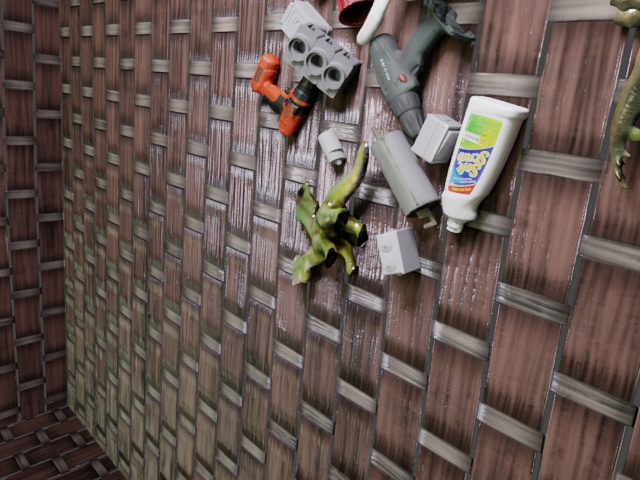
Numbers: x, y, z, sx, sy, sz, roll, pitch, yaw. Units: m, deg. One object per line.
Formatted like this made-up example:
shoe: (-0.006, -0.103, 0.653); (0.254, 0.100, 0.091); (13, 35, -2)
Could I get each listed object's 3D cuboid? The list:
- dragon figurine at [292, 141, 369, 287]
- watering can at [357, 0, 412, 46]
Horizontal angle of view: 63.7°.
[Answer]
dragon figurine: (0.004, -0.061, 1.213); (0.122, 0.404, 0.246); (-2, 24, -38)
watering can: (0.167, -0.527, 0.941); (0.103, 0.228, 0.343); (13, -22, -30)
